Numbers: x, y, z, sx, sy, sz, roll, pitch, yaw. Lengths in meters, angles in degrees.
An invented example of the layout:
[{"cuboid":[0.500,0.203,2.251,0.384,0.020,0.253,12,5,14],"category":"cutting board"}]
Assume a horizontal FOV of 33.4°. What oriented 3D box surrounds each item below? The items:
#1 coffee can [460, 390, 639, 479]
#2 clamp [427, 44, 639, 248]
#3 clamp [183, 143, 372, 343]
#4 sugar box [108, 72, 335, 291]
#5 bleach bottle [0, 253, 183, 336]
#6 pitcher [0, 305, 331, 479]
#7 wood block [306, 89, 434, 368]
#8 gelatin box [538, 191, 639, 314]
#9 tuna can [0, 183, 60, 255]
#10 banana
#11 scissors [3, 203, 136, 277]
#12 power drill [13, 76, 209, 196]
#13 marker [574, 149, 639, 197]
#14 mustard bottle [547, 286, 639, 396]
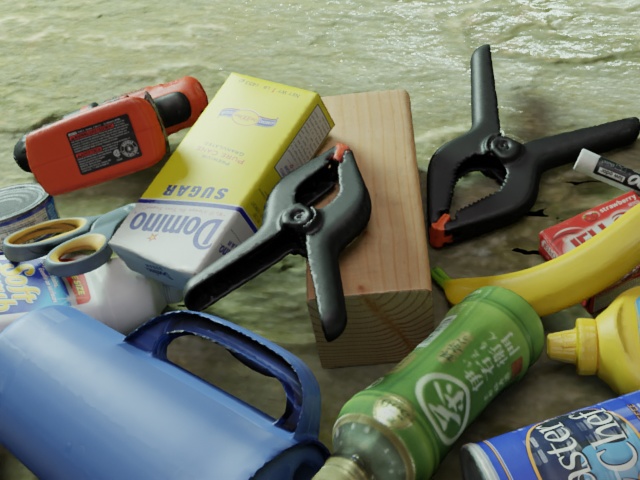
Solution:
[{"cuboid":[0.172,0.158,0.672,0.140,0.103,0.103,-17,51,-6],"category":"coffee can"},{"cuboid":[0.164,-0.069,0.901,0.165,0.036,0.209,24,60,19],"category":"clamp"},{"cuboid":[-0.005,0.001,0.750,0.120,0.039,0.171,22,59,25],"category":"clamp"},{"cuboid":[-0.074,-0.044,0.816,0.093,0.048,0.176,18,63,34],"category":"sugar box"},{"cuboid":[-0.229,0.048,0.849,0.250,0.068,0.102,-10,43,-4],"category":"bleach bottle"},{"cuboid":[-0.115,0.130,0.719,0.243,0.145,0.149,27,50,30],"category":"pitcher"},{"cuboid":[0.036,-0.013,0.840,0.090,0.091,0.206,-5,50,4],"category":"wood block"},{"cuboid":[0.227,0.009,0.832,0.089,0.030,0.073,-22,51,-10],"category":"gelatin box"},{"cuboid":[-0.264,-0.017,0.902,0.086,0.034,0.086,-10,24,4],"category":"tuna can"},{"cuboid":[0.174,0.021,0.794,0.198,0.037,0.069,-18,61,20],"category":"banana"},{"cuboid":[-0.155,-0.012,0.872,0.201,0.016,0.096,-17,31,-26],"category":"scissors"},{"cuboid":[-0.189,-0.087,0.900,0.184,0.057,0.187,-20,14,3],"category":"power drill"},{"cuboid":[0.264,-0.041,0.860,0.121,0.020,0.020,25,57,10],"category":"marker"},{"cuboid":[0.258,0.076,0.754,0.192,0.058,0.096,0,55,8],"category":"mustard bottle"}]
